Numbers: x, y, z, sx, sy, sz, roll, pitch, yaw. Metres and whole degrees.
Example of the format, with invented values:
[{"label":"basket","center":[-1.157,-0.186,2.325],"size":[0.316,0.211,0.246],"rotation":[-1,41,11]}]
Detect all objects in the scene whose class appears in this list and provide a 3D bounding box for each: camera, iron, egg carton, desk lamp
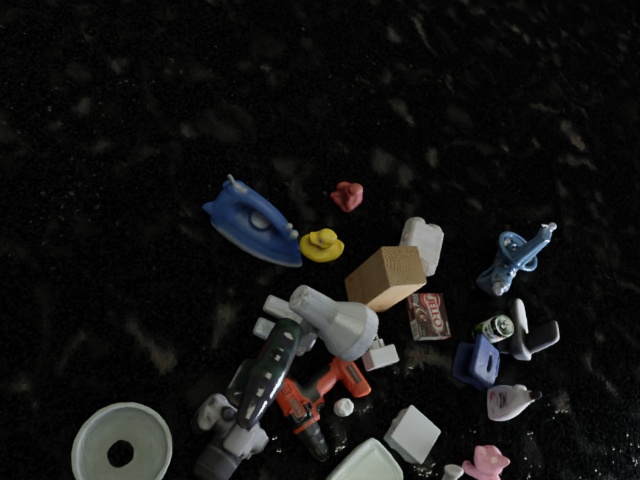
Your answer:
[{"label":"camera","center":[-0.186,0.382,1.074],"size":[0.143,0.100,0.137],"rotation":[39,59,-2]},{"label":"iron","center":[-0.125,-0.042,1.269],"size":[0.258,0.141,0.119],"rotation":[36,59,-3]},{"label":"egg carton","center":[0.250,0.016,1.438],"size":[0.107,0.069,0.150],"rotation":[23,60,-11]},{"label":"desk lamp","center":[-0.010,0.171,1.176],"size":[0.203,0.213,0.118],"rotation":[26,60,-9]}]

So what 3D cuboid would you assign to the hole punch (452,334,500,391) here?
[{"label":"hole punch","center":[0.381,0.289,1.354],"size":[0.101,0.091,0.109],"rotation":[27,60,-9]}]

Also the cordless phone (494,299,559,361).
[{"label":"cordless phone","center":[0.515,0.206,1.392],"size":[0.094,0.184,0.147],"rotation":[7,64,-19]}]

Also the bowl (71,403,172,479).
[{"label":"bowl","center":[-0.352,0.379,1.023],"size":[0.168,0.074,0.167],"rotation":[9,64,-18]}]

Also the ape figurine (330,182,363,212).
[{"label":"ape figurine","center":[0.076,-0.112,1.412],"size":[0.076,0.092,0.078],"rotation":[10,63,-18]}]

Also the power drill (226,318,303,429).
[{"label":"power drill","center":[-0.113,0.265,1.094],"size":[0.076,0.208,0.230],"rotation":[31,59,-6]}]

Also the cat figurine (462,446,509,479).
[{"label":"cat figurine","center":[0.369,0.500,1.238],"size":[0.067,0.117,0.128],"rotation":[-19,75,-28]}]

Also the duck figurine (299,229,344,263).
[{"label":"duck figurine","center":[0.012,0.005,1.336],"size":[0.105,0.086,0.077],"rotation":[10,64,-18]}]

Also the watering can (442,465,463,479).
[{"label":"watering can","center":[0.272,0.543,1.134],"size":[0.101,0.193,0.173],"rotation":[-23,77,-29]}]

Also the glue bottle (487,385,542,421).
[{"label":"glue bottle","center":[0.442,0.362,1.298],"size":[0.037,0.173,0.078],"rotation":[11,63,-17]}]

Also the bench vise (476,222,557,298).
[{"label":"bench vise","center":[0.505,0.052,1.438],"size":[0.122,0.219,0.207],"rotation":[23,60,-11]}]
